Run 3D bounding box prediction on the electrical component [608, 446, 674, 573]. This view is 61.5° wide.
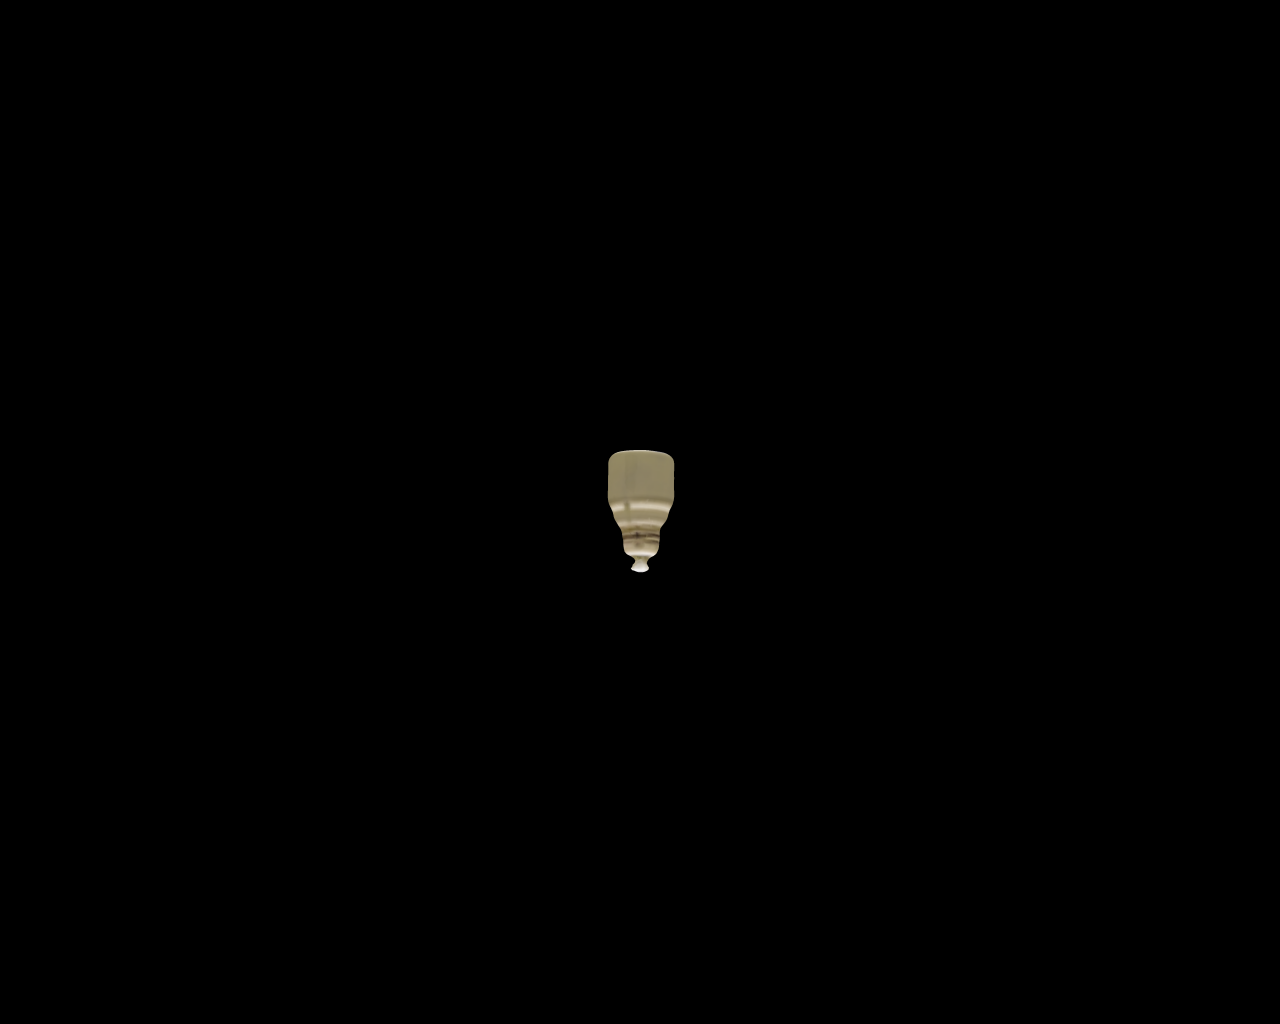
[{"bbox_3d":[0.001,-0.003,0.650,0.040,0.078,0.040,0,-9,0],"label":"electrical component"}]
